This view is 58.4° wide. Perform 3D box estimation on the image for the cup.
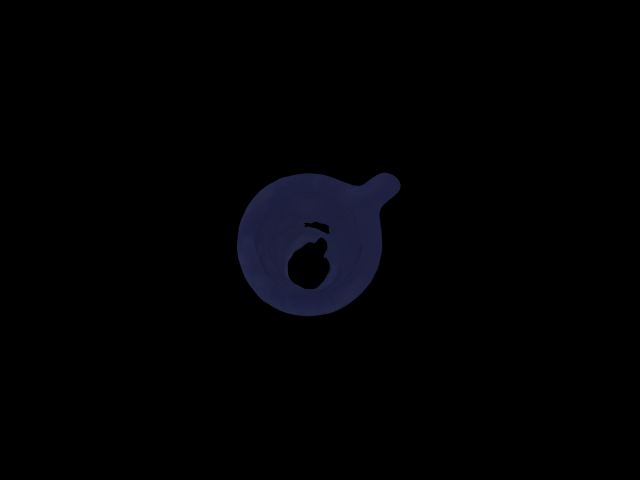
[{"bbox_3d":[0.004,0.001,0.400,0.118,0.095,0.091,-38,81,-7],"label":"cup"}]
